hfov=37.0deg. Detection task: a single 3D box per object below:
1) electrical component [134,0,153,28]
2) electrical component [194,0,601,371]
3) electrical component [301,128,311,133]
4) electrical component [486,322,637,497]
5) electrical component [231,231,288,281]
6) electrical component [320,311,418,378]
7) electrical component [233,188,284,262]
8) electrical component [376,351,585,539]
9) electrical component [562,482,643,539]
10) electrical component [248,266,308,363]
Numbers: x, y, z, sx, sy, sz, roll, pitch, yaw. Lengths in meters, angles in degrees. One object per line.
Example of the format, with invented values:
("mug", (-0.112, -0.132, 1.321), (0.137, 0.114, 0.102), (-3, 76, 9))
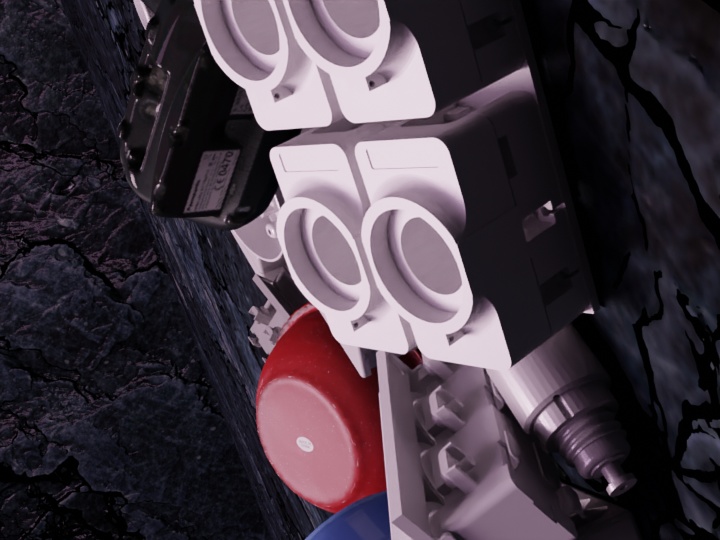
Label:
("electrical component", (-0.151, -0.218, 0.867), (0.045, 0.055, 0.045), (60, 165, 27))
("electrical component", (0.009, -0.059, 0.405), (0.105, 0.060, 0.186), (5, 119, 50))
("electrical component", (-0.061, -0.109, 0.708), (0.055, 0.047, 0.055), (60, 165, 27))
("electrical component", (0.082, 0.053, 0.424), (0.040, 0.040, 0.078), (86, 158, -55))
("electrical component", (-0.079, -0.044, 0.889), (0.083, 0.047, 0.075), (55, 162, 41))
("electrical component", (0.000, 0.000, 0.644), (0.099, 0.048, 0.099), (55, 162, 44))
("electrical component", (-0.065, -0.058, 0.771), (0.099, 0.064, 0.099), (60, 165, 27))
("electrical component", (0.048, 0.081, 0.463), (0.079, 0.063, 0.121), (42, -162, -20))
("electrical component", (0.100, 0.146, 0.495), (0.075, 0.047, 0.083), (68, 167, -4))
("electrical component", (-0.040, 0.053, 0.832), (0.079, 0.063, 0.121), (27, -172, -29))
